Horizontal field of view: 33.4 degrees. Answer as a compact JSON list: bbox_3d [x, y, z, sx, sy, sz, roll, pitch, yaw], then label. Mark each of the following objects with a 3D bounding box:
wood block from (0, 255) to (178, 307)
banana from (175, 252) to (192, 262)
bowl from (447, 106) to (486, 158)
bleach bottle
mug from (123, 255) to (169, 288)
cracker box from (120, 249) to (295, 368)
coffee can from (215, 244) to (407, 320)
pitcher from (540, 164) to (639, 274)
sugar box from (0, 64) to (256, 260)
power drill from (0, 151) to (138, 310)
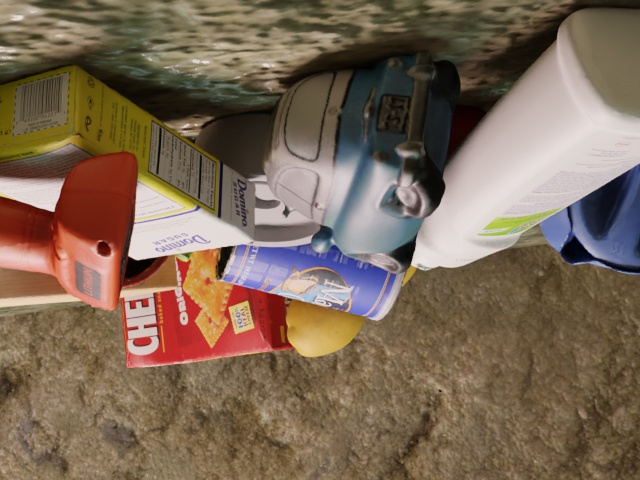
[{"bbox_3d":[-0.237,0.010,0.965,0.090,0.091,0.205,-10,175,38],"label":"wood block"},{"bbox_3d":[-0.108,-0.024,0.938,0.037,0.069,0.198,33,-179,-4],"label":"banana"},{"bbox_3d":[0.079,-0.062,0.788,0.162,0.055,0.162,-7,175,-1],"label":"bowl"},{"bbox_3d":[0.117,-0.041,0.639,0.102,0.068,0.251,-5,159,-30],"label":"bleach bottle"},{"bbox_3d":[-0.179,-0.013,0.875,0.117,0.093,0.081,24,175,-9],"label":"mug"},{"bbox_3d":[-0.120,0.045,1.131,0.214,0.164,0.071,-11,172,36],"label":"cracker box"},{"bbox_3d":[-0.006,0.001,0.883,0.140,0.103,0.103,14,170,-12],"label":"coffee can"},{"bbox_3d":[0.304,-0.039,1.085,0.149,0.145,0.243,5,179,2],"label":"pitcher"},{"bbox_3d":[-0.119,-0.037,0.606,0.093,0.048,0.176,-8,162,25],"label":"sugar box"},{"bbox_3d":[-0.182,-0.024,0.500,0.187,0.057,0.184,11,160,-5],"label":"power drill"}]
